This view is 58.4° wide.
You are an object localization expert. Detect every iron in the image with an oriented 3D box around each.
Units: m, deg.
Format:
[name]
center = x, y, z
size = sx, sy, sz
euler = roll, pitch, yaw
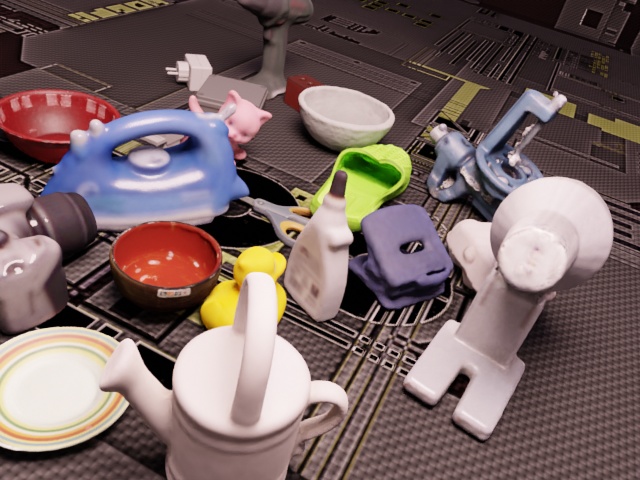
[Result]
[iron]
center = -0.215, -0.097, 0.697
size = 0.259, 0.141, 0.118
euler = -11, 42, -31

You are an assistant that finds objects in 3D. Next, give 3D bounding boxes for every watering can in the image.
[watering can]
center = -0.066, 0.110, 0.419
size = 0.173, 0.194, 0.100
euler = -7, 40, -27

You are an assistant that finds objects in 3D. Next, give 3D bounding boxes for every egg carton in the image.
[egg carton]
center = 0.229, 0.032, 0.741
size = 0.107, 0.069, 0.150
euler = 1, 37, -18

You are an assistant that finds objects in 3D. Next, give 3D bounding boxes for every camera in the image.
[camera]
center = -0.291, -0.002, 0.575
size = 0.142, 0.101, 0.137
euler = 34, 40, 26

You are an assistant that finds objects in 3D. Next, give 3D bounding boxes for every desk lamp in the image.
[desk lamp]
center = 0.198, 0.053, 0.575
size = 0.117, 0.213, 0.204
euler = 29, 38, 20

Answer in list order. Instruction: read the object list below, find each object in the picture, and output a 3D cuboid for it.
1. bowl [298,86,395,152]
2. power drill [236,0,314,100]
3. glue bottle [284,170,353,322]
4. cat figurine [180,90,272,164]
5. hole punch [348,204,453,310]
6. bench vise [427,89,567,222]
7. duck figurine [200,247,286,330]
[bowl]
center = 0.039, -0.199, 0.987
size = 0.167, 0.075, 0.167
euler = 10, 35, -7
[power drill]
center = -0.093, -0.377, 1.070
size = 0.075, 0.208, 0.230
euler = 25, 37, 16
[glue bottle]
center = 0.006, 0.002, 0.612
size = 0.037, 0.173, 0.078
euler = -15, 44, -35
[cat figurine]
center = -0.141, -0.174, 0.851
size = 0.127, 0.118, 0.067
euler = 21, 36, 9
[hole punch]
center = 0.105, 0.018, 0.697
size = 0.109, 0.091, 0.100
euler = -13, 43, -33
[bench vise]
center = 0.253, -0.132, 0.845
size = 0.207, 0.220, 0.122
euler = 25, 36, 15
[duck figurine]
center = -0.075, 0.048, 0.595
size = 0.077, 0.086, 0.105
euler = 35, 40, 27
